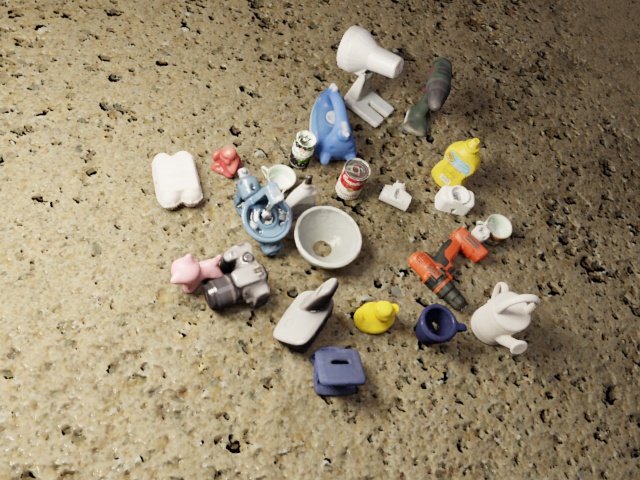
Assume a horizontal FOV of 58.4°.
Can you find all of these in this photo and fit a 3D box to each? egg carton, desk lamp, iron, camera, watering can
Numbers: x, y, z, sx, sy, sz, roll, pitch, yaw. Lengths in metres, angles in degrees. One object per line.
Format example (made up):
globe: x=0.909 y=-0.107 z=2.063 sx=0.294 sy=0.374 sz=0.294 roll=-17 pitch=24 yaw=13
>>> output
egg carton: x=-0.345 y=-0.145 z=1.377 sx=0.107 sy=0.069 sz=0.150 roll=-10 pitch=66 yaw=-20
desk lamp: x=0.136 y=-0.459 z=1.587 sx=0.203 sy=0.213 sz=0.118 roll=38 pitch=60 yaw=7
iron: x=0.038 y=-0.331 z=1.536 sx=0.119 sy=0.141 sz=0.258 roll=-3 pitch=64 yaw=-16
camera: x=-0.194 y=0.088 z=1.279 sx=0.137 sy=0.100 sz=0.143 roll=-20 pitch=70 yaw=-23
watering can: x=0.448 y=0.181 z=1.350 sx=0.101 sy=0.194 sz=0.172 roll=-17 pitch=68 yaw=-22

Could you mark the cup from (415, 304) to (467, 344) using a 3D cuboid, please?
cup: x=0.275 y=0.209 z=1.346 sx=0.118 sy=0.095 sz=0.091 roll=10 pitch=61 yaw=-10

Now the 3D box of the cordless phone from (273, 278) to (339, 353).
cordless phone: x=-0.023 y=0.156 z=1.241 sx=0.094 sy=0.185 sz=0.148 roll=31 pitch=60 yaw=3

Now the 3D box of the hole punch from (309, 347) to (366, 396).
hole punch: x=0.038 y=0.280 z=1.247 sx=0.109 sy=0.091 sz=0.101 roll=2 pitch=63 yaw=-14

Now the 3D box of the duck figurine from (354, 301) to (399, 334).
duck figurine: x=0.135 y=0.172 z=1.333 sx=0.105 sy=0.086 sz=0.077 roll=-7 pitch=65 yaw=-18

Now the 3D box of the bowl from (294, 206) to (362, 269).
bowl: x=0.013 y=0.005 z=1.393 sx=0.167 sy=0.074 sz=0.167 roll=6 pitch=62 yaw=-12

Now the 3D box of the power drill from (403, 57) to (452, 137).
power drill: x=0.308 y=-0.390 z=1.601 sx=0.075 sy=0.208 sz=0.230 roll=20 pitch=60 yaw=-4

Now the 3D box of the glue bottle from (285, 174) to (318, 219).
glue bottle: x=-0.039 y=-0.107 z=1.380 sx=0.078 sy=0.173 sz=0.037 roll=-8 pitch=65 yaw=-18

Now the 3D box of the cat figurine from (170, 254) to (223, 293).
cat figurine: x=-0.274 y=0.064 z=1.260 sx=0.128 sy=0.117 sz=0.067 roll=-19 pitch=69 yaw=-23

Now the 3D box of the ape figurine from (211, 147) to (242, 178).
ape figurine: x=-0.229 y=-0.200 z=1.424 sx=0.076 sy=0.092 sz=0.077 roll=-15 pitch=68 yaw=-21

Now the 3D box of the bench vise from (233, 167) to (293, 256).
bench vise: x=-0.143 y=-0.086 z=1.314 sx=0.207 sy=0.219 sz=0.122 roll=45 pitch=61 yaw=11
